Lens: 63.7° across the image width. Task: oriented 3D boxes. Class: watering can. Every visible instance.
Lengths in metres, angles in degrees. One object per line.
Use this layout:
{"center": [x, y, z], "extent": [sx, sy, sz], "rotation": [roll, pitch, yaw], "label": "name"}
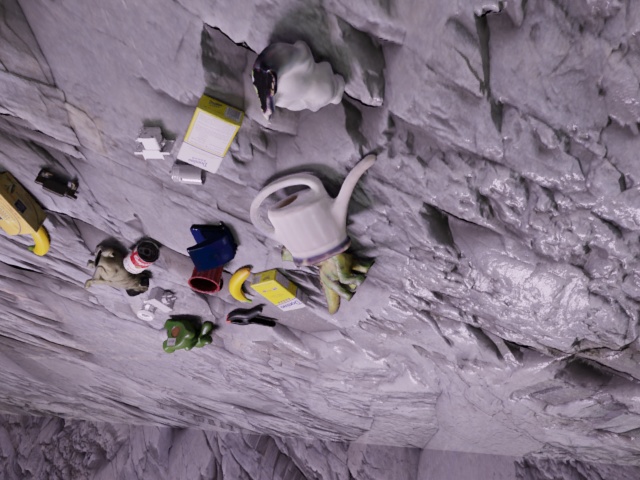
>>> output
{"center": [0.004, -0.059, 1.181], "extent": [0.345, 0.106, 0.221], "rotation": [-16, 115, 25], "label": "watering can"}

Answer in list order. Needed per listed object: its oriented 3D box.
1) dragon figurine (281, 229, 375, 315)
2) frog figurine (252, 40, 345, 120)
{"center": [0.004, 0.074, 1.416], "extent": [0.243, 0.125, 0.401], "rotation": [31, 140, 0], "label": "dragon figurine"}
{"center": [-0.034, -0.290, 0.917], "extent": [0.160, 0.125, 0.134], "rotation": [-20, 141, -23], "label": "frog figurine"}
